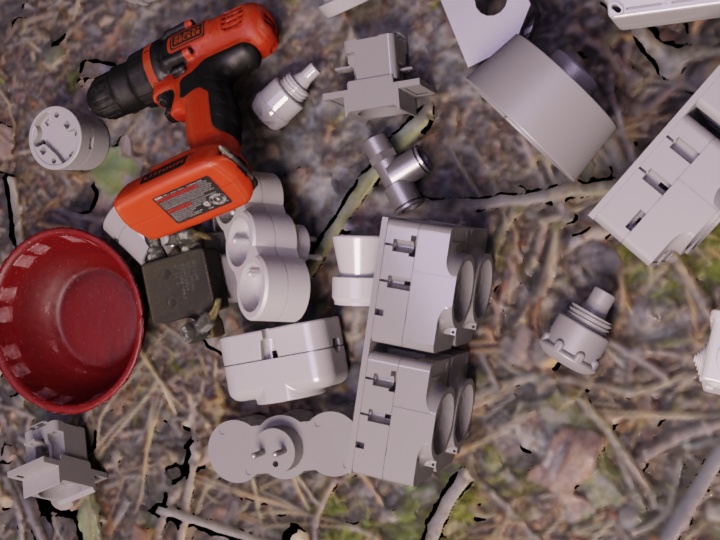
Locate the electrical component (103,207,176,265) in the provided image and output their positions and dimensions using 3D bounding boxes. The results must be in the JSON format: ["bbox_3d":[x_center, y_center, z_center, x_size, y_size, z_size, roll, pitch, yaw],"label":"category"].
[{"bbox_3d":[-0.184,-0.036,0.923,0.047,0.055,0.055,46,106,11],"label":"electrical component"}]

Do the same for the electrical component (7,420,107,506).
[{"bbox_3d":[-0.268,0.169,0.952,0.042,0.081,0.063,-23,60,20],"label":"electrical component"}]

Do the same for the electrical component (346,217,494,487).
[{"bbox_3d":[0.049,0.058,0.805,0.060,0.105,0.186,10,95,21],"label":"electrical component"}]

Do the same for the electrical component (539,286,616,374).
[{"bbox_3d":[0.166,0.042,0.793,0.048,0.048,0.062,32,95,18],"label":"electrical component"}]

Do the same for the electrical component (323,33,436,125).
[{"bbox_3d":[0.015,-0.152,0.850,0.081,0.042,0.063,-5,88,21],"label":"electrical component"}]

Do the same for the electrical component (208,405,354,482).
[{"bbox_3d":[-0.062,0.143,0.867,0.138,0.074,0.052,-8,88,21],"label":"electrical component"}]

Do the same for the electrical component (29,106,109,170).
[{"bbox_3d":[-0.256,-0.115,0.953,0.055,0.047,0.055,0,91,21],"label":"electrical component"}]

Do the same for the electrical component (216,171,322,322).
[{"bbox_3d":[-0.065,-0.020,0.869,0.052,0.074,0.138,-52,46,42],"label":"electrical component"}]

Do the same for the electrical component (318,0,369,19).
[{"bbox_3d":[-0.014,-0.235,0.845,0.058,0.078,0.057,-20,105,20],"label":"electrical component"}]

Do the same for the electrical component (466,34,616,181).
[{"bbox_3d":[0.135,-0.122,0.770,0.060,0.108,0.108,-47,75,10],"label":"electrical component"}]

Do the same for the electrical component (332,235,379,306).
[{"bbox_3d":[0.000,0.000,0.856,0.045,0.045,0.055,2,92,21],"label":"electrical component"}]

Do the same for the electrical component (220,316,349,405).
[{"bbox_3d":[-0.061,0.075,0.876,0.095,0.054,0.059,-12,87,21],"label":"electrical component"}]

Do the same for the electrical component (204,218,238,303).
[{"bbox_3d":[-0.128,-0.010,0.907,0.077,0.043,0.079,-5,89,21],"label":"electrical component"}]

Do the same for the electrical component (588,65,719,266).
[{"bbox_3d":[0.247,-0.087,0.725,0.060,0.105,0.186,43,105,15],"label":"electrical component"}]

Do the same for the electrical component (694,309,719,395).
[{"bbox_3d":[0.277,0.065,0.721,0.100,0.100,0.048,13,83,21],"label":"electrical component"}]

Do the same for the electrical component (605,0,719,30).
[{"bbox_3d":[0.212,-0.207,0.761,0.096,0.061,0.061,-3,90,22],"label":"electrical component"}]

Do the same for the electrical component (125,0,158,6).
[{"bbox_3d":[-0.196,-0.288,0.894,0.056,0.109,0.108,-10,87,19],"label":"electrical component"}]

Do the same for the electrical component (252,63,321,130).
[{"bbox_3d":[-0.058,-0.145,0.882,0.061,0.035,0.035,-41,77,15],"label":"electrical component"}]
